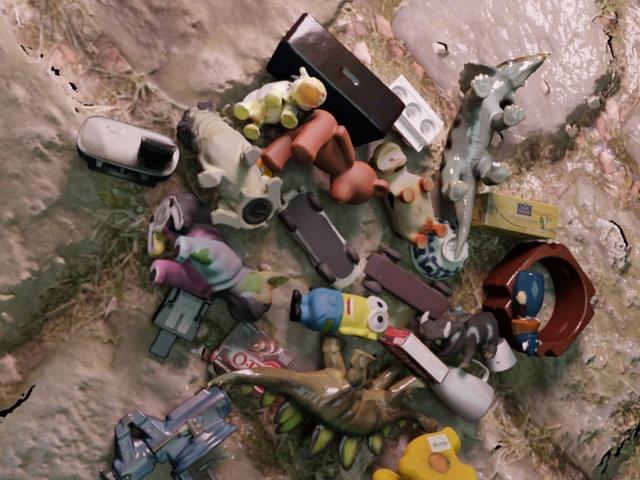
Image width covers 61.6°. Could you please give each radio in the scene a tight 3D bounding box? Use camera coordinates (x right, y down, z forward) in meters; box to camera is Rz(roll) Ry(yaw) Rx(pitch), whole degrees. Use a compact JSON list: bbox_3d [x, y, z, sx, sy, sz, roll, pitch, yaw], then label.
[{"bbox_3d":[0.023,-0.263,0.922,0.229,0.131,0.073,40,76,-14],"label":"radio"}]

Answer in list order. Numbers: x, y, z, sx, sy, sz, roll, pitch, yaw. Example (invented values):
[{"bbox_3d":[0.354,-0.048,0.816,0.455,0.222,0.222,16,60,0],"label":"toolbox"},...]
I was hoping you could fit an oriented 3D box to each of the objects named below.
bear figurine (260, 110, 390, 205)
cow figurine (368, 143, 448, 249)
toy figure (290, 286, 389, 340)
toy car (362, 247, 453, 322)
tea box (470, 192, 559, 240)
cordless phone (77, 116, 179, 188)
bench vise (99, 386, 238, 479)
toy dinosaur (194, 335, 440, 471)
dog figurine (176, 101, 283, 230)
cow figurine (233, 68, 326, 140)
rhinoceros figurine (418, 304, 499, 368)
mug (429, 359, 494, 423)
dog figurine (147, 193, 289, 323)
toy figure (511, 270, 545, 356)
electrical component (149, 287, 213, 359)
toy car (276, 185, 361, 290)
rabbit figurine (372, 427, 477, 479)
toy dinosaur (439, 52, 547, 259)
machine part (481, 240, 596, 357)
[{"bbox_3d":[0.017,-0.114,0.901,0.195,0.120,0.132,54,56,-27],"label":"bear figurine"},{"bbox_3d":[0.147,-0.087,0.980,0.085,0.127,0.194,-32,114,-19],"label":"cow figurine"},{"bbox_3d":[0.035,0.128,0.945,0.180,0.089,0.082,9,82,-12],"label":"toy figure"},{"bbox_3d":[0.162,0.089,1.006,0.202,0.053,0.089,32,89,-20],"label":"toy car"},{"bbox_3d":[0.370,-0.045,1.061,0.169,0.098,0.068,9,87,-21],"label":"tea box"},{"bbox_3d":[-0.279,-0.135,0.782,0.146,0.184,0.088,16,88,-19],"label":"cordless phone"},{"bbox_3d":[-0.203,0.351,0.820,0.223,0.129,0.240,-30,80,-38],"label":"bench vise"},{"bbox_3d":[0.025,0.272,0.912,0.471,0.105,0.198,28,81,-24],"label":"toy dinosaur"},{"bbox_3d":[-0.148,-0.117,0.862,0.121,0.191,0.172,-22,132,-13],"label":"dog figurine"},{"bbox_3d":[-0.053,-0.229,0.873,0.068,0.167,0.098,59,38,-29],"label":"cow figurine"},{"bbox_3d":[0.263,0.174,1.002,0.190,0.073,0.112,2,106,-34],"label":"rhinoceros figurine"},{"bbox_3d":[0.271,0.275,1.027,0.107,0.081,0.109,34,82,-7],"label":"mug"},{"bbox_3d":[-0.158,0.035,0.863,0.219,0.108,0.192,25,36,-39],"label":"dog figurine"},{"bbox_3d":[0.385,0.135,0.994,0.064,0.058,0.154,3,93,-12],"label":"toy figure"},{"bbox_3d":[-0.233,0.133,0.864,0.075,0.048,0.119,34,76,-15],"label":"electrical component"},{"bbox_3d":[-0.002,-0.003,0.948,0.073,0.056,0.201,-38,100,-11],"label":"toy car"},{"bbox_3d":[0.184,0.440,0.959,0.162,0.122,0.173,-14,137,-19],"label":"rabbit figurine"},{"bbox_3d":[0.287,-0.176,1.012,0.131,0.192,0.404,20,100,0],"label":"toy dinosaur"},{"bbox_3d":[0.442,0.118,1.090,0.201,0.087,0.201,-42,102,-14],"label":"machine part"}]
